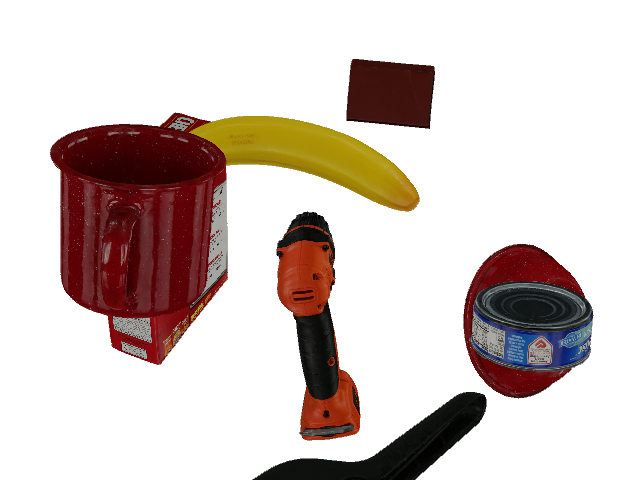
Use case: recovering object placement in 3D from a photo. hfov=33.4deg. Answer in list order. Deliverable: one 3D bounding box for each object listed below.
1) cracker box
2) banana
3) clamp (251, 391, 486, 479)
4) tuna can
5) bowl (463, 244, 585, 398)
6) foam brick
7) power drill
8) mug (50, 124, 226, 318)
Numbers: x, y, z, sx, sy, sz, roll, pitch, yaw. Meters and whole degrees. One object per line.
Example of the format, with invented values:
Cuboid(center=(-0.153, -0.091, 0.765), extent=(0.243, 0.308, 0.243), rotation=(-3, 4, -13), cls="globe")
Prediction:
Cuboid(center=(-0.165, -0.003, 1.133), extent=(0.072, 0.214, 0.164), rotation=(16, 40, 18), cls="cracker box")
Cuboid(center=(-0.024, -0.060, 0.795), extent=(0.198, 0.069, 0.037), rotation=(5, -22, 3), cls="banana")
Cuboid(center=(0.026, 0.157, 0.650), extent=(0.210, 0.036, 0.164), rotation=(-7, 29, 3), cls="clamp")
Cuboid(center=(0.152, 0.060, 0.768), extent=(0.086, 0.034, 0.086), rotation=(0, 21, 0), cls="tuna can")
Cuboid(center=(0.225, 0.084, 1.095), extent=(0.161, 0.162, 0.055), rotation=(0, -1, -34), cls="bowl")
Cuboid(center=(0.064, -0.134, 0.970), extent=(0.078, 0.051, 0.053), rotation=(6, 17, 4), cls="foam brick")
Cuboid(center=(-0.004, 0.078, 1.009), extent=(0.057, 0.187, 0.184), rotation=(-8, 19, 6), cls="power drill")
Cuboid(center=(-0.100, -0.005, 0.575), extent=(0.093, 0.081, 0.117), rotation=(5, 25, -4), cls="mug")
